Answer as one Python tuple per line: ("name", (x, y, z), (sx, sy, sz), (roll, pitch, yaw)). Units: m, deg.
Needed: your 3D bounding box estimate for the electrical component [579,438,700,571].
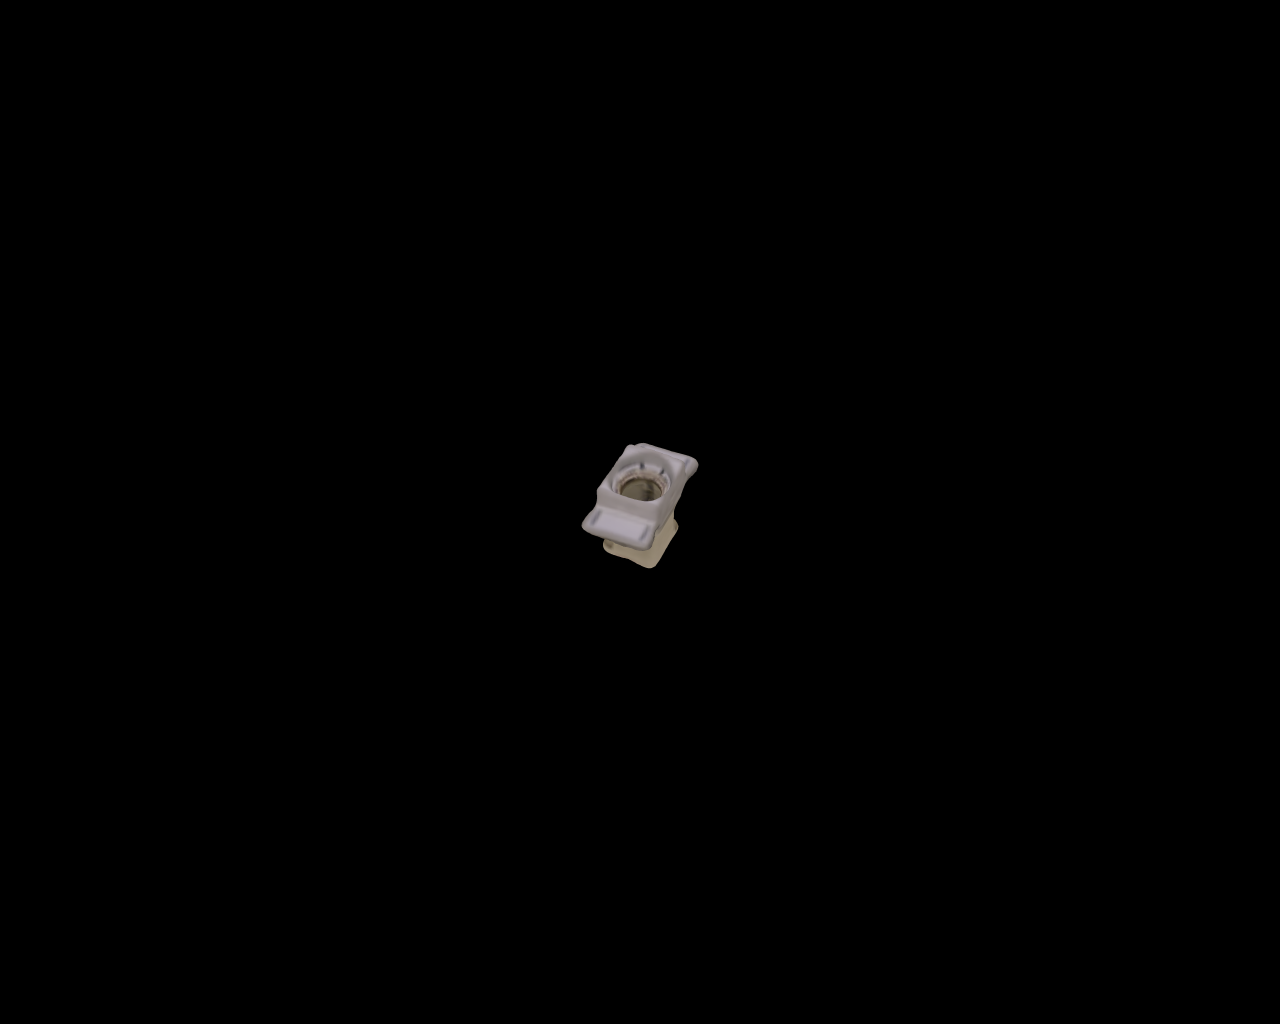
("electrical component", (0.001, -0.003, 0.650), (0.042, 0.063, 0.081), (20, 50, 17))
